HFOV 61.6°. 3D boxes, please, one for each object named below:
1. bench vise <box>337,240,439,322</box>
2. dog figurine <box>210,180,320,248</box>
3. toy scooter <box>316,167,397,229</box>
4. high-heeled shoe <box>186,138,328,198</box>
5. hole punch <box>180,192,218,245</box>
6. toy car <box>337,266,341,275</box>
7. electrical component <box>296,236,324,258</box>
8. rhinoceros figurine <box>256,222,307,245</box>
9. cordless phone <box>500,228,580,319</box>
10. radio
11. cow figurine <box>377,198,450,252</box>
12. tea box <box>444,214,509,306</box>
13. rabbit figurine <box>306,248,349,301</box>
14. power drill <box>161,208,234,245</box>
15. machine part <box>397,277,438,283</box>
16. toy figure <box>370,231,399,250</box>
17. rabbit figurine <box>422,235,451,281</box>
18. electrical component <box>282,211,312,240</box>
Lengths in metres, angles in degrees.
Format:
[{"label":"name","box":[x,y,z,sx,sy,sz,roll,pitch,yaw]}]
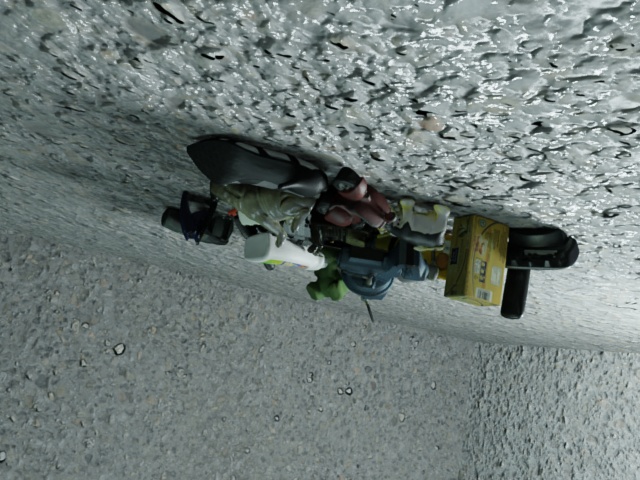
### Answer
[{"label":"bench vise","box":[0.143,0.080,1.208,0.224,0.129,0.240,-1,147,-7]},{"label":"dog figurine","box":[-0.111,-0.100,1.053,0.190,0.121,0.172,36,121,-12]},{"label":"toy scooter","box":[0.071,-0.063,1.015,0.135,0.075,0.184,33,160,-4]},{"label":"high-heeled shoe","box":[-0.108,-0.138,0.973,0.249,0.086,0.145,26,-154,21]},{"label":"hole punch","box":[-0.325,-0.056,1.373,0.092,0.115,0.142,23,165,-13]},{"label":"toy car","box":[0.097,0.064,1.477,0.109,0.103,0.162,50,162,-10]},{"label":"electrical component","box":[-0.002,-0.006,1.350,0.078,0.102,0.045,36,166,6]},{"label":"rhinoceros figurine","box":[-0.098,-0.026,1.379,0.112,0.073,0.190,5,166,32]},{"label":"cordless phone","box":[0.435,0.073,1.087,0.147,0.184,0.088,1,159,41]},{"label":"radio","box":[0.051,-0.033,1.209,0.131,0.073,0.229,9,166,5]},{"label":"cow figurine","box":[0.170,-0.031,1.065,0.167,0.098,0.068,9,174,9]},{"label":"tea box","box":[0.318,0.043,1.091,0.098,0.169,0.068,18,164,-22]},{"label":"rabbit figurine","box":[0.035,0.074,1.581,0.121,0.170,0.159,1,-155,45]},{"label":"power drill","box":[-0.328,-0.036,1.556,0.232,0.086,0.207,23,171,-32]},{"label":"machine part","box":[0.280,0.079,1.500,0.079,0.079,0.243,15,168,-17]},{"label":"toy figure","box":[0.162,0.021,1.319,0.180,0.089,0.082,-4,168,43]},{"label":"rabbit figurine","box":[0.319,0.046,1.254,0.173,0.121,0.163,-3,-177,-44]},{"label":"electrical component","box":[-0.051,-0.035,1.238,0.075,0.048,0.119,12,132,4]}]
